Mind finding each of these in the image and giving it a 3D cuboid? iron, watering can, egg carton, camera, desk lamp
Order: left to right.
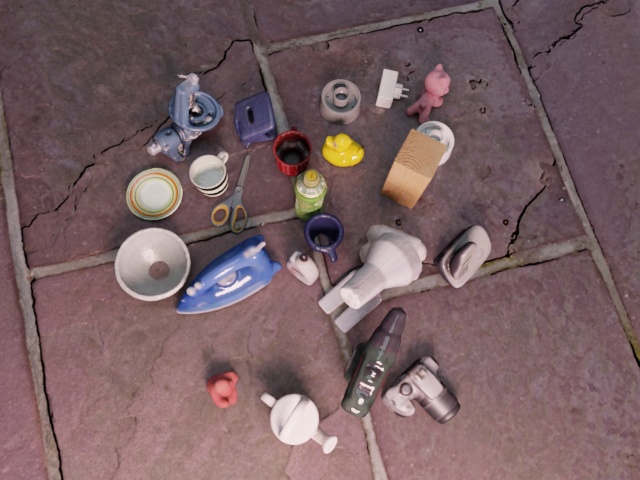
[{"bbox_3d":[-0.216,0.082,1.267,0.258,0.141,0.118,-33,79,-11],"label":"iron"},{"bbox_3d":[-0.045,0.368,1.172,0.173,0.194,0.101,13,74,1],"label":"watering can"},{"bbox_3d":[0.107,0.095,1.244,0.203,0.213,0.118,-41,80,-12],"label":"desk lamp"},{"bbox_3d":[0.172,0.028,1.341,0.150,0.069,0.107,21,75,3],"label":"egg carton"},{"bbox_3d":[0.228,0.341,1.243,0.143,0.101,0.136,-41,81,-12],"label":"camera"}]

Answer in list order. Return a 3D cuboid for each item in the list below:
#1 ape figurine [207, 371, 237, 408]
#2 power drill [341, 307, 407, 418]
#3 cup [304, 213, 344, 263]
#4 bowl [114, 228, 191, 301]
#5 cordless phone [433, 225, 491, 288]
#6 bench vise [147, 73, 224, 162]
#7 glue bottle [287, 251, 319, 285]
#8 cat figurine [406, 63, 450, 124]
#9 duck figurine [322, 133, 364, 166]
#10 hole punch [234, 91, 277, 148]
[{"bbox_3d":[-0.208,0.317,1.230,0.076,0.092,0.078,33,76,6],"label":"ape figurine"},{"bbox_3d":[0.108,0.257,1.203,0.075,0.208,0.230,24,75,4],"label":"power drill"},{"bbox_3d":[0.012,0.005,1.325,0.092,0.095,0.117,-20,77,-8],"label":"cup"},{"bbox_3d":[-0.372,0.060,1.299,0.167,0.075,0.167,1,75,-3],"label":"bowl"},{"bbox_3d":[0.339,0.024,1.292,0.094,0.185,0.148,40,77,8],"label":"cordless phone"},{"bbox_3d":[-0.308,-0.277,1.319,0.121,0.220,0.207,25,75,4],"label":"bench vise"},{"bbox_3d":[-0.038,0.054,1.268,0.078,0.173,0.037,35,76,7],"label":"glue bottle"},{"bbox_3d":[0.279,-0.370,1.430,0.067,0.118,0.128,33,76,6],"label":"cat figurine"},{"bbox_3d":[0.058,-0.228,1.395,0.104,0.086,0.077,13,74,0],"label":"duck figurine"},{"bbox_3d":[-0.159,-0.296,1.399,0.101,0.091,0.108,-11,76,-6],"label":"hole punch"}]
